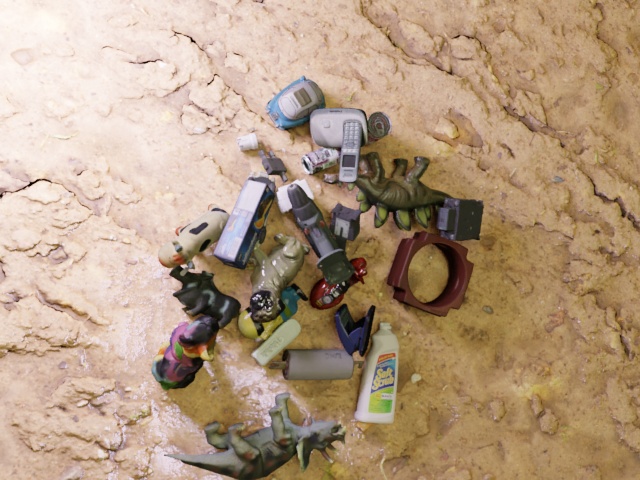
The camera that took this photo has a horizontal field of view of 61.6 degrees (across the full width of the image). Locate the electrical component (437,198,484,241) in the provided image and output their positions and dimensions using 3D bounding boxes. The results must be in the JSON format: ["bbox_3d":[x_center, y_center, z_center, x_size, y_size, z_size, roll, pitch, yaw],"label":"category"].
[{"bbox_3d":[0.377,-0.055,1.450,0.134,0.058,0.114,-2,98,-33],"label":"electrical component"}]

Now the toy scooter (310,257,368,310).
[{"bbox_3d":[0.057,0.107,1.344,0.184,0.135,0.075,-41,100,-15],"label":"toy scooter"}]

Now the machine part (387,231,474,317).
[{"bbox_3d":[0.294,0.090,1.437,0.201,0.087,0.201,21,85,-18],"label":"machine part"}]

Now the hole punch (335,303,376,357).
[{"bbox_3d":[0.085,0.223,1.352,0.092,0.142,0.115,7,100,9],"label":"hole punch"}]

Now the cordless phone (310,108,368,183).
[{"bbox_3d":[0.044,-0.230,1.331,0.147,0.088,0.184,4,83,18],"label":"cordless phone"}]

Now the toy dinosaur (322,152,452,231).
[{"bbox_3d":[0.224,-0.124,1.434,0.471,0.105,0.198,3,93,-22],"label":"toy dinosaur"}]

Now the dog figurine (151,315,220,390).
[{"bbox_3d":[-0.293,0.251,1.182,0.108,0.219,0.191,37,76,-8],"label":"dog figurine"}]

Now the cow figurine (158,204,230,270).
[{"bbox_3d":[-0.285,-0.001,1.242,0.195,0.127,0.085,-37,114,-18],"label":"cow figurine"}]

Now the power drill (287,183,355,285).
[{"bbox_3d":[-0.003,-0.004,1.275,0.086,0.207,0.231,-32,133,-4],"label":"power drill"}]

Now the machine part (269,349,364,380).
[{"bbox_3d":[-0.005,0.309,1.339,0.243,0.079,0.079,4,85,-16],"label":"machine part"}]

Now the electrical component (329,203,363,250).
[{"bbox_3d":[0.064,-0.028,1.383,0.075,0.119,0.048,17,41,19],"label":"electrical component"}]

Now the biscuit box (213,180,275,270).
[{"bbox_3d":[-0.172,-0.035,1.240,0.059,0.062,0.202,14,72,22],"label":"biscuit box"}]

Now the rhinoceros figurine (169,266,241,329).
[{"bbox_3d":[-0.276,0.131,1.270,0.190,0.073,0.112,36,78,-12],"label":"rhinoceros figurine"}]

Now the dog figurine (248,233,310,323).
[{"bbox_3d":[-0.091,0.096,1.269,0.172,0.121,0.191,-16,62,-2],"label":"dog figurine"}]

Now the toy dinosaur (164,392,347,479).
[{"bbox_3d":[-0.141,0.495,1.270,0.405,0.131,0.192,-19,92,-11],"label":"toy dinosaur"}]

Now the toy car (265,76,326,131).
[{"bbox_3d":[-0.054,-0.351,1.359,0.162,0.103,0.109,-33,95,-19],"label":"toy car"}]

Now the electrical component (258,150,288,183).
[{"bbox_3d":[-0.116,-0.184,1.348,0.063,0.021,0.094,-11,68,-53],"label":"electrical component"}]

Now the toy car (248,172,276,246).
[{"bbox_3d":[-0.161,-0.072,1.330,0.073,0.056,0.201,13,80,-14],"label":"toy car"}]

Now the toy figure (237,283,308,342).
[{"bbox_3d":[-0.119,0.173,1.314,0.180,0.082,0.089,-40,86,-11],"label":"toy figure"}]
